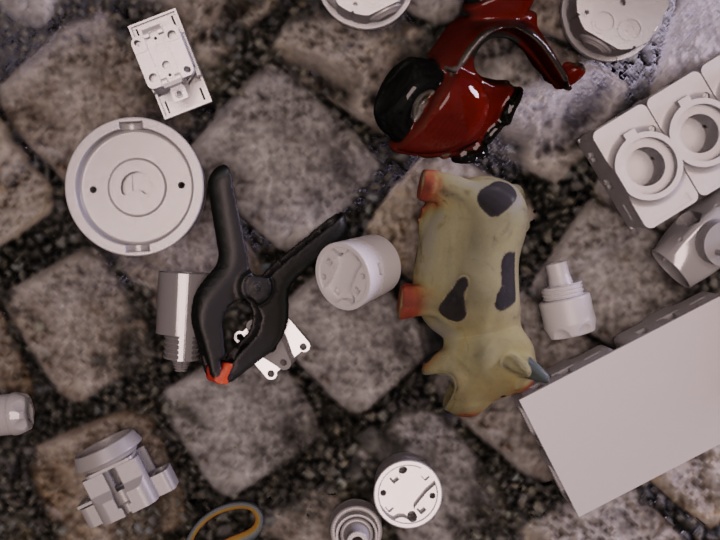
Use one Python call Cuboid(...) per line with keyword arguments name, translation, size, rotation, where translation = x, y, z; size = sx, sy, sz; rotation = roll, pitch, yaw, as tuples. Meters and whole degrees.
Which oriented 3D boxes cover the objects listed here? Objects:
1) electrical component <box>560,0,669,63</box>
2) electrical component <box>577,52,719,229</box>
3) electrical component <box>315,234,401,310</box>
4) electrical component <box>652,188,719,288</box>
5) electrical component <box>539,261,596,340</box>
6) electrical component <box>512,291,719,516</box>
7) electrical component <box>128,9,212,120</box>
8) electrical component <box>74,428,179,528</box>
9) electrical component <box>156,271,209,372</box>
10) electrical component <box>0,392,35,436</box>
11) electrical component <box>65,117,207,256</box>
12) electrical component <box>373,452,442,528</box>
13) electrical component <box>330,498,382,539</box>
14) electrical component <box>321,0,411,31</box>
Cuboid(name="electrical component", translation=(0.207, -0.212, 0.872), size=(0.080, 0.051, 0.080), rotation=(0, 92, -2))
Cuboid(name="electrical component", translation=(0.268, -0.109, 0.872), size=(0.150, 0.061, 0.089), rotation=(-31, 93, 0))
Cuboid(name="electrical component", translation=(0.000, 0.000, 0.866), size=(0.055, 0.047, 0.055), rotation=(12, 110, 35))
Cuboid(name="electrical component", translation=(0.286, -0.024, 0.868), size=(0.077, 0.079, 0.043), rotation=(-43, 102, 1))
Cuboid(name="electrical component", translation=(0.168, 0.024, 0.885), size=(0.043, 0.043, 0.062), rotation=(-13, 91, -1))
Cuboid(name="electrical component", translation=(0.232, 0.105, 0.881), size=(0.186, 0.060, 0.105), rotation=(-27, 93, 0))
Cuboid(name="electrical component", translation=(-0.153, -0.166, 0.858), size=(0.042, 0.064, 0.081), rotation=(-22, 92, -2))
Cuboid(name="electrical component", translation=(-0.196, 0.166, 0.874), size=(0.078, 0.058, 0.057), rotation=(-25, 96, 0))
Cuboid(name="electrical component", translation=(-0.144, 0.042, 0.877), size=(0.043, 0.043, 0.081), rotation=(3, 92, -2))
Cuboid(name="electrical component", translation=(-0.301, 0.119, 0.880), size=(0.061, 0.035, 0.035), rotation=(-6, 92, 1))
Cuboid(name="electrical component", translation=(-0.175, -0.065, 0.862), size=(0.108, 0.060, 0.108), rotation=(0, 91, 1))
Cuboid(name="electrical component", translation=(0.038, 0.179, 0.885), size=(0.055, 0.047, 0.055), rotation=(0, 92, -2))
Cuboid(name="electrical component", translation=(-0.003, 0.213, 0.878), size=(0.043, 0.062, 0.043), rotation=(0, 93, -2))
Cuboid(name="electrical component", translation=(0.006, -0.237, 0.866), size=(0.080, 0.051, 0.080), rotation=(0, 92, -2))
